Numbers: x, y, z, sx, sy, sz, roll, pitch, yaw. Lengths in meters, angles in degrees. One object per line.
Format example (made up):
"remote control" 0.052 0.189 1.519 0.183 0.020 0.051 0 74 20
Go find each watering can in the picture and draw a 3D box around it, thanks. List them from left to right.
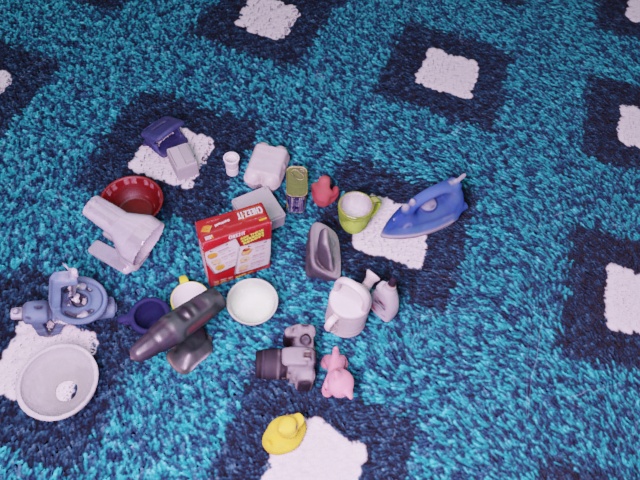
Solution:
"watering can" 0.072 0.139 1.333 0.101 0.194 0.173 18 58 6

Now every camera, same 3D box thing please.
"camera" -0.077 0.262 1.297 0.137 0.101 0.143 1 58 -5

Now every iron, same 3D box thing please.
"iron" 0.280 -0.094 1.529 0.259 0.141 0.118 -25 64 -19

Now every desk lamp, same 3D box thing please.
"desk lamp" -0.469 -0.007 1.359 0.203 0.213 0.118 26 60 11

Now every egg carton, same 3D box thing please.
"egg carton" -0.147 -0.204 1.597 0.107 0.069 0.150 12 58 2

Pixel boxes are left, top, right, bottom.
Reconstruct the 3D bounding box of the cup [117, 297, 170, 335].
"cup" -0.397 0.192 1.313 0.118 0.095 0.091 -7 59 -9

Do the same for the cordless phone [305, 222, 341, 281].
"cordless phone" 0.013 0.005 1.415 0.094 0.185 0.147 -1 58 -6

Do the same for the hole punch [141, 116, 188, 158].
"hole punch" -0.444 -0.304 1.617 0.101 0.091 0.109 38 62 17

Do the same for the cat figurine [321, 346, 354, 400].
"cat figurine" 0.040 0.301 1.275 0.067 0.118 0.127 -1 58 -6

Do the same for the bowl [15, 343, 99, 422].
"bowl" -0.555 0.313 1.234 0.167 0.075 0.167 3 58 -4

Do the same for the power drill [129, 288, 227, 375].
"power drill" -0.298 0.212 1.243 0.075 0.208 0.230 38 62 17

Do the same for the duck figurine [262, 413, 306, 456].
"duck figurine" -0.075 0.406 1.217 0.105 0.086 0.077 -31 66 -22

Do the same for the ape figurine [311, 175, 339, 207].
"ape figurine" 0.012 -0.140 1.560 0.077 0.092 0.076 25 59 10

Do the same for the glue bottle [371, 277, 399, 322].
"glue bottle" 0.158 0.131 1.358 0.078 0.173 0.037 40 63 18

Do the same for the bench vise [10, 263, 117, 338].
"bench vise" -0.568 0.141 1.253 0.208 0.220 0.121 -27 64 -20
